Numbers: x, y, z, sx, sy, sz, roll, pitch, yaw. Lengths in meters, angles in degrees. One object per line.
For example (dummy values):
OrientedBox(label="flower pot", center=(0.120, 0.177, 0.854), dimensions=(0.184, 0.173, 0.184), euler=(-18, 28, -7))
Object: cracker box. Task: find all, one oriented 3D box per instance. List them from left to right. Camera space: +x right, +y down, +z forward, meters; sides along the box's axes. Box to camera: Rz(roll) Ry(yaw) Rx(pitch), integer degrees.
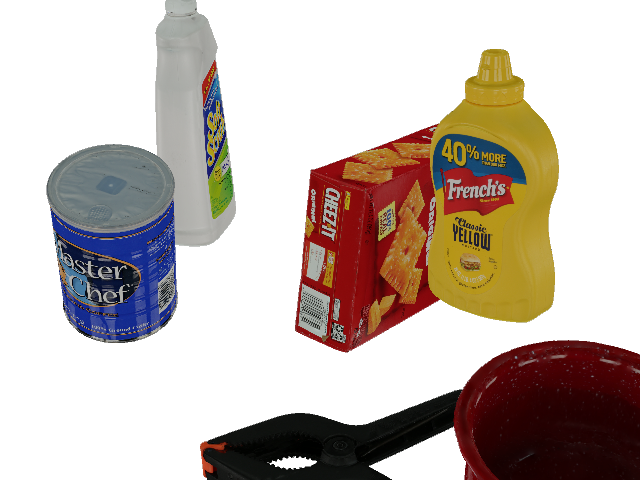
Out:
OrientedBox(label="cracker box", center=(0.073, -0.007, 1.016), dimensions=(0.072, 0.164, 0.213), euler=(23, 29, 33))

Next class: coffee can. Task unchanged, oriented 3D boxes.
OrientedBox(label="coffee can", center=(-0.174, 0.004, 0.910), dimensions=(0.103, 0.140, 0.103), euler=(3, 44, -3))

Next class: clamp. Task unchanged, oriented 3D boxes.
OrientedBox(label="clamp", center=(0.021, 0.155, 0.766), dimensions=(0.210, 0.036, 0.164), euler=(4, 29, 12))

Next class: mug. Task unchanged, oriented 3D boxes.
OrientedBox(label="mug", center=(0.106, 0.098, 0.391), dimensions=(0.117, 0.081, 0.093), euler=(5, 36, 9))

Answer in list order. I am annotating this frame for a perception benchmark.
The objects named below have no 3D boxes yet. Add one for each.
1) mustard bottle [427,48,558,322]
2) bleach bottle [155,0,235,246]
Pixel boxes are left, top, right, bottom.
OrientedBox(label="mustard bottle", center=(0.123, -0.041, 0.767), dimensions=(0.096, 0.192, 0.058), euler=(19, 30, 41))
OrientedBox(label="bleach bottle", center=(-0.135, -0.127, 1.094), dimensions=(0.068, 0.251, 0.102), euler=(5, 28, 15))
